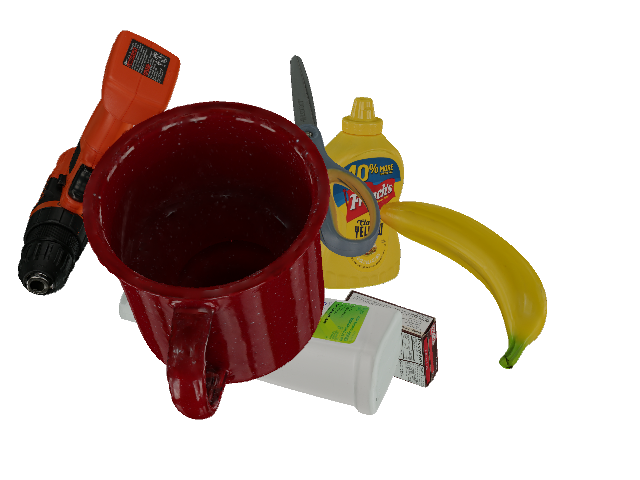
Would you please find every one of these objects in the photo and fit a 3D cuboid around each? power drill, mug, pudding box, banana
[{"bbox_3d":[-0.185,-0.065,0.871,0.057,0.188,0.184,26,32,-19],"label":"power drill"},{"bbox_3d":[-0.041,0.015,0.423,0.093,0.117,0.081,0,-35,4],"label":"mug"},{"bbox_3d":[0.080,0.115,1.248,0.114,0.090,0.039,16,46,25],"label":"pudding box"},{"bbox_3d":[0.121,0.018,0.842,0.069,0.037,0.198,-16,42,-21],"label":"banana"}]

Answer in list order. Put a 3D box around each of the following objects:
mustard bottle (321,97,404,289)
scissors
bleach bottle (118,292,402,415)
[{"bbox_3d":[0.039,-0.050,1.085,0.096,0.192,0.058,-7,19,-26],"label":"mustard bottle"},{"bbox_3d":[-0.024,-0.058,0.712,0.096,0.016,0.202,-14,47,-16],"label":"scissors"},{"bbox_3d":[-0.061,0.081,0.934,0.251,0.068,0.102,9,28,15],"label":"bleach bottle"}]
